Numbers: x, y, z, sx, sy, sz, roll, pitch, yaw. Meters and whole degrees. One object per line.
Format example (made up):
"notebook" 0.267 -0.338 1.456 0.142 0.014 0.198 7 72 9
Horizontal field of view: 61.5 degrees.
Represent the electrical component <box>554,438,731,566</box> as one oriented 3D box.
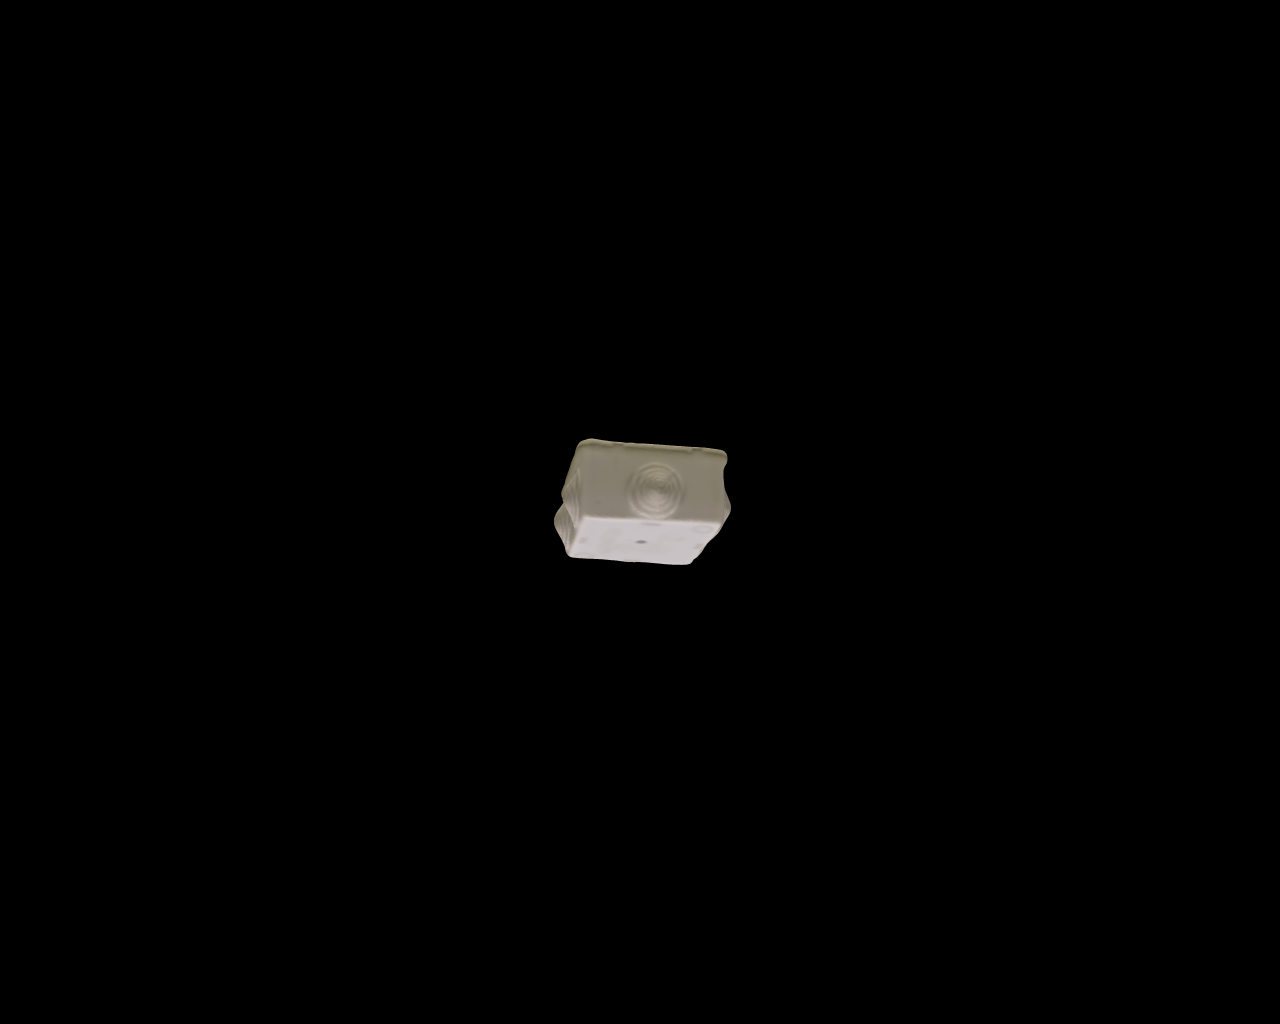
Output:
"electrical component" 0.001 -0.003 0.650 0.100 0.048 0.099 4 -20 -11
